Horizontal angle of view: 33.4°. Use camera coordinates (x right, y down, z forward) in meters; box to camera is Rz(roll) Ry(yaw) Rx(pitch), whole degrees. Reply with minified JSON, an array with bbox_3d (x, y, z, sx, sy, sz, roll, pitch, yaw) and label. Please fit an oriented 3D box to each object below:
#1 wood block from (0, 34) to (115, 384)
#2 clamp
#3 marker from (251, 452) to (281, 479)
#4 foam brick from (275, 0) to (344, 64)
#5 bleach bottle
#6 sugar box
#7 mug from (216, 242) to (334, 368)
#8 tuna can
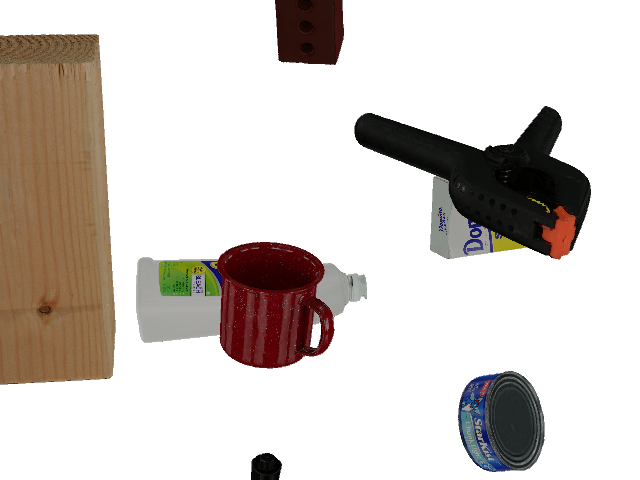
[{"bbox_3d":[-0.182,-0.021,0.681,0.090,0.206,0.090,-2,22,-9],"label":"wood block"},{"bbox_3d":[0.115,-0.048,0.741,0.164,0.036,0.210,-2,28,-6],"label":"clamp"},{"bbox_3d":[-0.039,0.183,0.682,0.020,0.121,0.020,5,32,-3],"label":"marker"},{"bbox_3d":[-0.009,-0.198,0.921,0.053,0.078,0.051,4,45,8],"label":"foam brick"},{"bbox_3d":[-0.075,0.057,1.186,0.250,0.068,0.102,-5,35,-4],"label":"bleach bottle"},{"bbox_3d":[0.215,-0.036,1.257,0.176,0.093,0.048,-9,20,-26],"label":"sugar box"},{"bbox_3d":[-0.036,0.062,0.927,0.117,0.081,0.093,22,31,30],"label":"mug"},{"bbox_3d":[0.158,0.159,0.935,0.034,0.086,0.085,-16,-11,42],"label":"tuna can"}]
